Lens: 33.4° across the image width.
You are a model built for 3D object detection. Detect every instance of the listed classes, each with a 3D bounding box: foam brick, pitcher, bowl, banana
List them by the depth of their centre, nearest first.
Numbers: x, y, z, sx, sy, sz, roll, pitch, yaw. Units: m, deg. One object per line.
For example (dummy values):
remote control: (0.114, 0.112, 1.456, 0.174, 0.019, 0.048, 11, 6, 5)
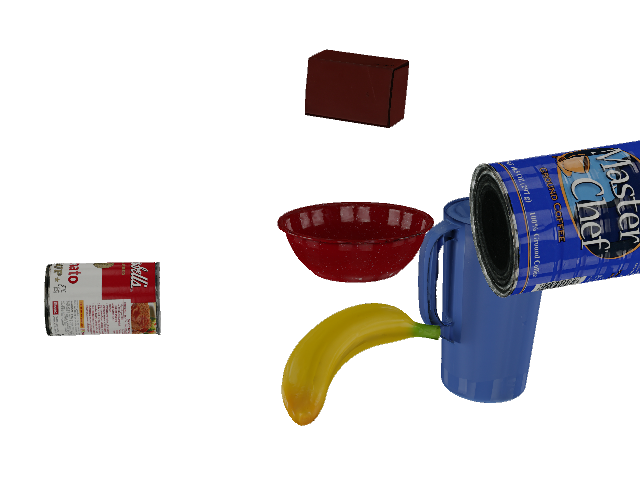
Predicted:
banana: (0.019, 0.086, 0.835, 0.070, 0.037, 0.197, 14, 25, 33)
foam brick: (0.031, -0.131, 0.915, 0.078, 0.051, 0.053, 11, 20, 17)
bowl: (0.037, 0.004, 1.101, 0.162, 0.055, 0.162, -1, 15, 0)
pitcher: (0.201, 0.074, 1.318, 0.149, 0.243, 0.144, 7, 20, 14)

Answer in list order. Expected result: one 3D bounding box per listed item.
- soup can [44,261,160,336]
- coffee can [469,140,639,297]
soup can: (-0.199, 0.054, 0.982, 0.102, 0.068, 0.068, -1, 0, -8)
coffee can: (0.196, -0.018, 0.809, 0.140, 0.103, 0.103, -9, 1, -8)
